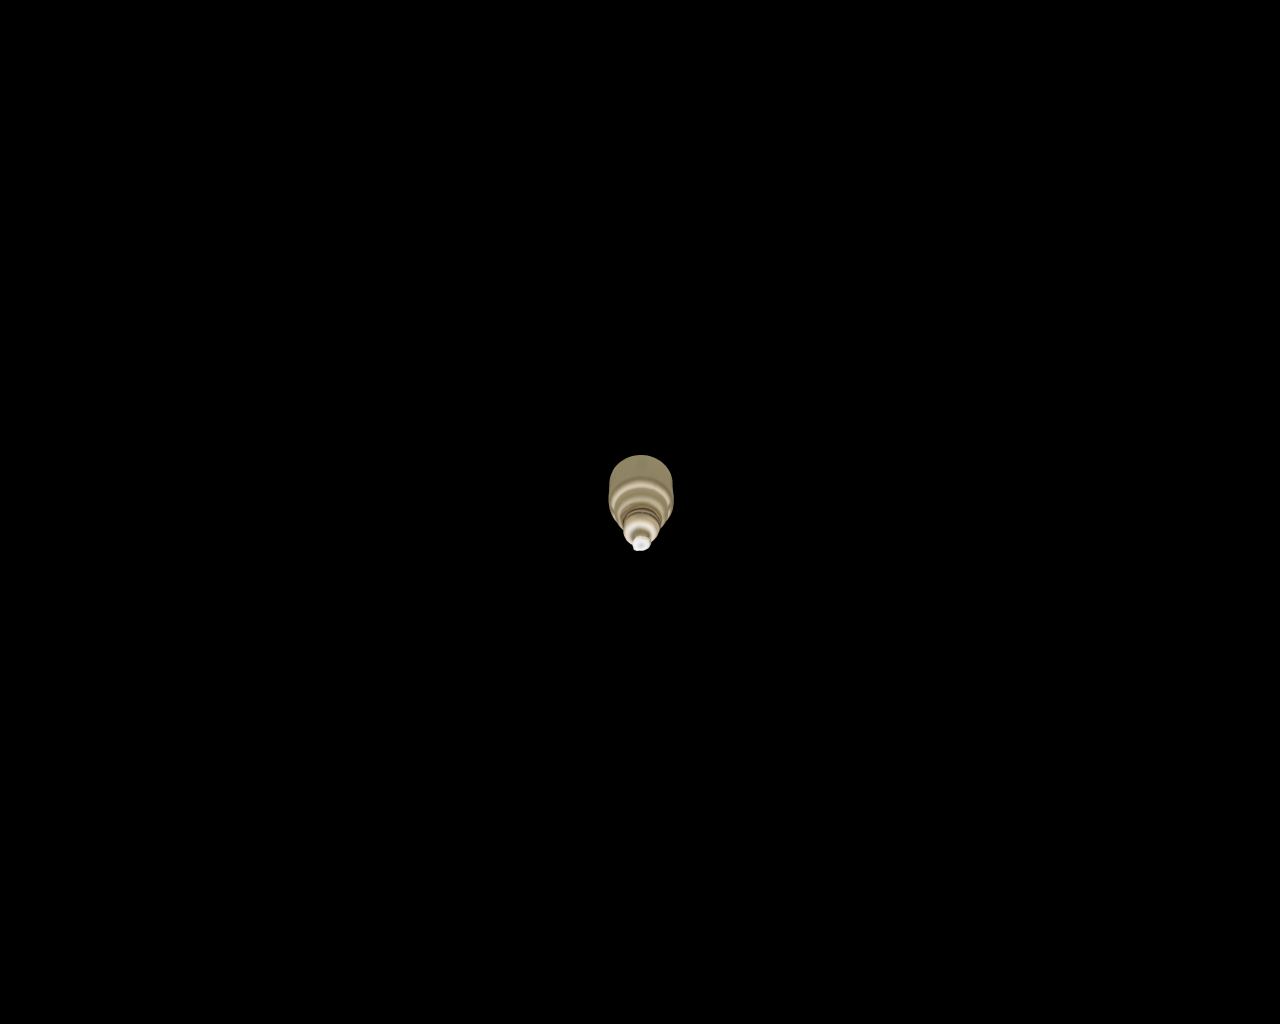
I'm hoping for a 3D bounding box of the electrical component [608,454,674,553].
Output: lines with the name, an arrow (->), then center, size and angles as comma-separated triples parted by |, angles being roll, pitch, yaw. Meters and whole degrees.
electrical component -> 0.001, -0.003, 0.650 | 0.040, 0.040, 0.078 | 0, 34, 0
